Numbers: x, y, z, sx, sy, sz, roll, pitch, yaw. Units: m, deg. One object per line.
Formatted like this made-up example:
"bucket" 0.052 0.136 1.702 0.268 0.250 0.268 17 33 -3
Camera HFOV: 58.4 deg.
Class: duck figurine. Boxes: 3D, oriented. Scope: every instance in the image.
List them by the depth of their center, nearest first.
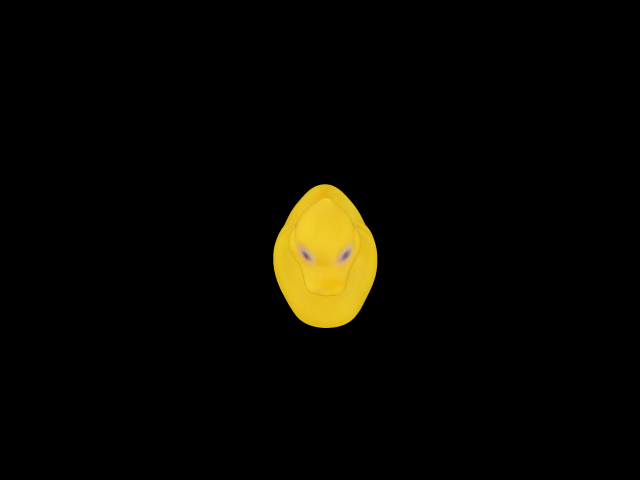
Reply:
"duck figurine" 0.004 0.001 0.400 0.077 0.086 0.104 0 66 0
